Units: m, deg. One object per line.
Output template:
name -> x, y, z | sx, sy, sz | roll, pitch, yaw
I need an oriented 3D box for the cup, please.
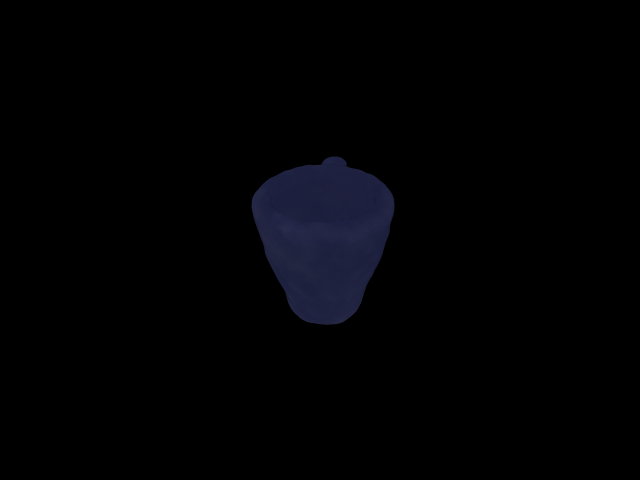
cup -> 0.004, 0.001, 0.400 | 0.091, 0.095, 0.118 | 3, 33, 6
